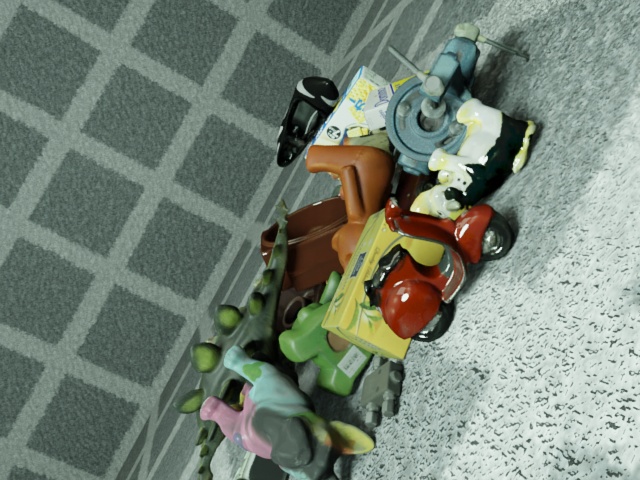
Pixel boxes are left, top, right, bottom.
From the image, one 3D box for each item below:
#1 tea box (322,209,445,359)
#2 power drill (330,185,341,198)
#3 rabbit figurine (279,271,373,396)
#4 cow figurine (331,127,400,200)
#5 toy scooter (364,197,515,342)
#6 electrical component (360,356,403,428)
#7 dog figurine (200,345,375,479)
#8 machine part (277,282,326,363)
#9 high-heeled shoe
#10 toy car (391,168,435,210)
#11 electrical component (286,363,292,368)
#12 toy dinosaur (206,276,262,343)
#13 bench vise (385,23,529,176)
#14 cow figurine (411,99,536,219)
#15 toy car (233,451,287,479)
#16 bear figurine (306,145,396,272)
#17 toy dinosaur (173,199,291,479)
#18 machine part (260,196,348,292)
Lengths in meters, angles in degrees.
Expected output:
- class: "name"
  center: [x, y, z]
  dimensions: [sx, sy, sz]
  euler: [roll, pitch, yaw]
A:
- class: "tea box"
  center: [0.084, 0.055, 0.688]
  dimensions: [0.169, 0.098, 0.068]
  euler: [-67, 14, -18]
- class: "power drill"
  center: [0.000, -0.007, 1.174]
  dimensions: [0.232, 0.086, 0.207]
  euler: [-66, 9, -5]
- class: "rabbit figurine"
  center: [0.005, 0.125, 0.787]
  dimensions: [0.159, 0.121, 0.170]
  euler: [-58, 14, -15]
- class: "cow figurine"
  center: [0.106, -0.154, 0.948]
  dimensions: [0.127, 0.085, 0.195]
  euler: [-3, 37, 24]
- class: "toy scooter"
  center: [0.107, 0.024, 0.584]
  dimensions: [0.183, 0.135, 0.075]
  euler: [-57, 15, 23]
- class: "electrical component"
  center: [0.075, 0.173, 0.639]
  dimensions: [0.063, 0.021, 0.094]
  euler: [-49, 17, 40]
- class: "dog figurine"
  center: [-0.032, 0.234, 0.675]
  dimensions: [0.108, 0.219, 0.191]
  euler: [-60, -30, -8]
- class: "machine part"
  center: [-0.037, 0.139, 0.982]
  dimensions: [0.179, 0.056, 0.179]
  euler: [-38, 33, 30]
- class: "high-heeled shoe"
  center: [-0.038, -0.230, 1.078]
  dimensions: [0.145, 0.086, 0.249]
  euler: [-65, 8, -8]
- class: "toy car"
  center: [0.159, -0.114, 0.852]
  dimensions: [0.089, 0.053, 0.202]
  euler: [-17, 46, 47]
- class: "electrical component"
  center: [-0.126, 0.252, 0.987]
  dimensions: [0.058, 0.134, 0.115]
  euler: [-51, 15, 45]
- class: "toy dinosaur"
  center: [-0.130, 0.189, 1.196]
  dimensions: [0.405, 0.131, 0.192]
  euler: [-59, 25, -12]
- class: "bench vise"
  center: [0.163, -0.195, 0.706]
  dimensions: [0.223, 0.129, 0.240]
  euler: [-57, -11, 8]
- class: "cow figurine"
  center: [0.183, -0.077, 0.645]
  dimensions: [0.098, 0.068, 0.167]
  euler: [35, 100, 34]
- class: "toy car"
  center: [-0.078, 0.324, 0.786]
  dimensions: [0.056, 0.073, 0.202]
  euler: [-40, 24, 48]
- class: "bear figurine"
  center: [0.050, -0.036, 0.793]
  dimensions: [0.132, 0.120, 0.195]
  euler: [7, 90, 42]
- class: "toy dinosaur"
  center: [-0.116, 0.171, 0.824]
  dimensions: [0.198, 0.105, 0.471]
  euler: [26, -99, -74]
- class: "machine part"
  center: [-0.002, -0.003, 0.942]
  dimensions: [0.201, 0.087, 0.201]
  euler: [-21, 17, 1]
